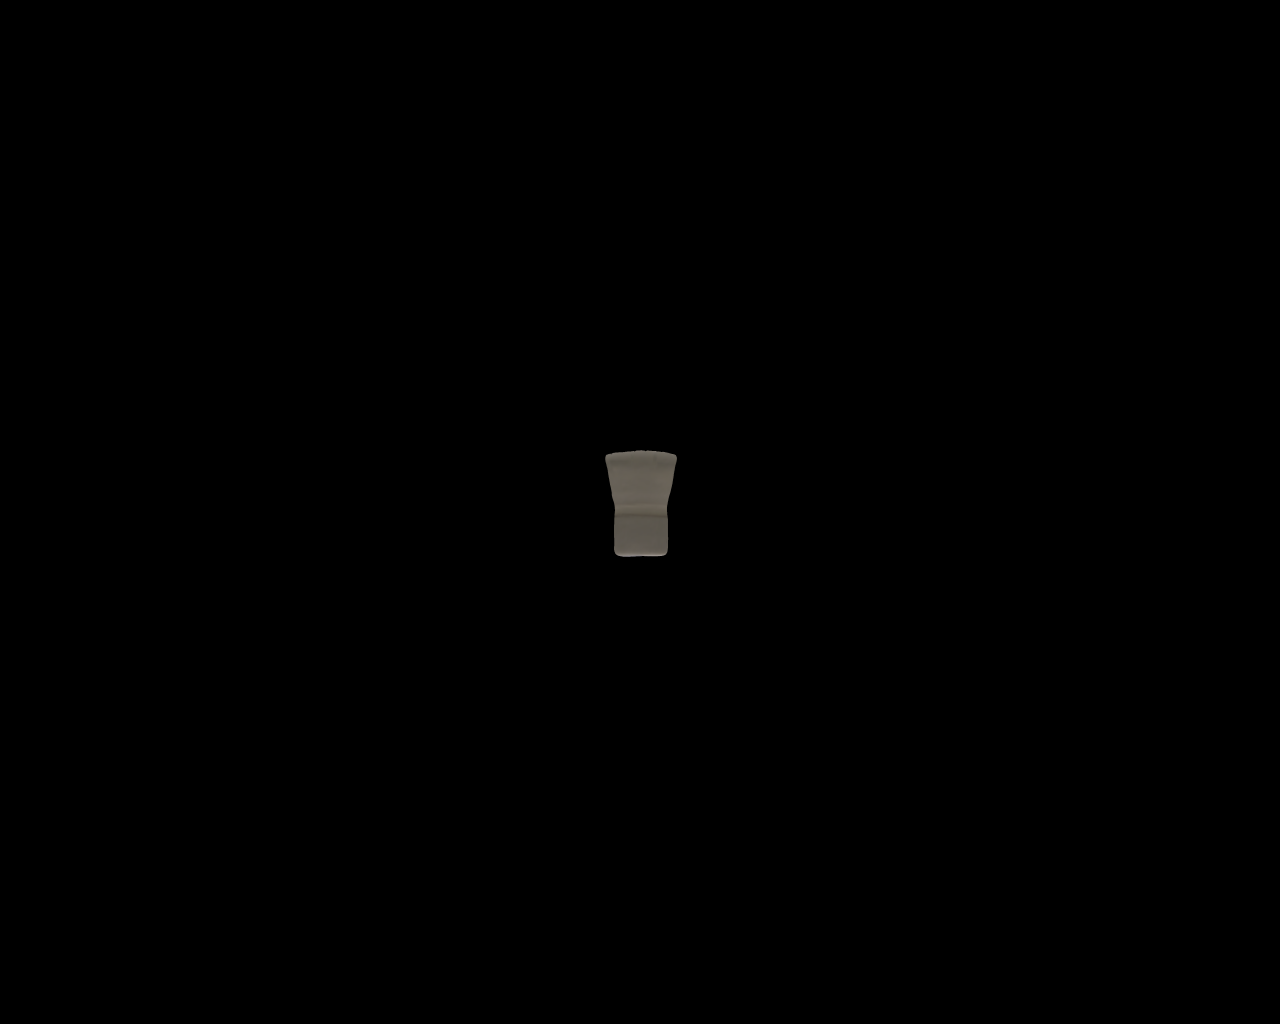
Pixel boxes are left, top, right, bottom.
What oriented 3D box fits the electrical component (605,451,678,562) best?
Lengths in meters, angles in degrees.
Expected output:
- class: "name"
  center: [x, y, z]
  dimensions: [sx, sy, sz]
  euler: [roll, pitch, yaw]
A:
- class: "electrical component"
  center: [0.001, -0.003, 0.650]
  dimensions: [0.044, 0.065, 0.044]
  euler: [0, -2, 0]
